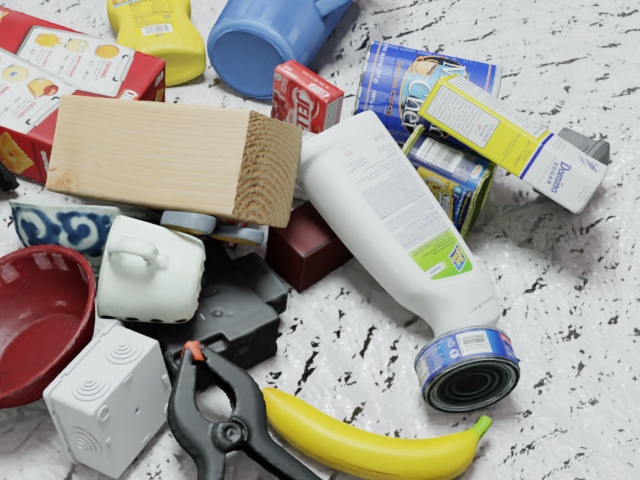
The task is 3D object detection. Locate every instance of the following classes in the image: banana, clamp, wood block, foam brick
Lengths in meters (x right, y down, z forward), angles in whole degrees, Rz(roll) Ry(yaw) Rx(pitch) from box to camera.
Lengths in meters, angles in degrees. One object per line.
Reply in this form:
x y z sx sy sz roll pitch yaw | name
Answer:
0.042 0.165 0.875 0.198 0.037 0.069 9 39 1 | banana
-0.061 0.159 0.842 0.120 0.039 0.171 -8 73 -25 | clamp
-0.130 -0.070 0.943 0.206 0.090 0.091 8 89 30 | wood block
-0.007 0.001 1.007 0.078 0.053 0.051 -32 59 -32 | foam brick

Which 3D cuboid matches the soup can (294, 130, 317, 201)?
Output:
-0.018 -0.075 1.064 0.102 0.068 0.068 17 48 8 | soup can

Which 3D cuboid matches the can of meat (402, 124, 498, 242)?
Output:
0.117 -0.050 1.035 0.084 0.102 0.057 27 53 14 | can of meat

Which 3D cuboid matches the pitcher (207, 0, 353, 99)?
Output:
-0.025 -0.274 1.200 0.145 0.149 0.242 26 52 0 | pitcher

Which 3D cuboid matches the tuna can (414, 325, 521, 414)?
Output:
0.124 0.111 0.900 0.086 0.086 0.034 -5 50 -11 | tuna can

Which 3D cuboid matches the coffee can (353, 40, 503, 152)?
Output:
0.112 -0.146 1.120 0.140 0.103 0.102 12 48 5 | coffee can

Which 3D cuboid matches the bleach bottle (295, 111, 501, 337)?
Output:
0.078 0.008 0.960 0.102 0.068 0.251 -30 81 -31 | bleach bottle

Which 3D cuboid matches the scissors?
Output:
-0.107 -0.009 0.946 0.096 0.202 0.016 13 86 -13 | scissors

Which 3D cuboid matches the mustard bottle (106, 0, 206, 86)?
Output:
-0.192 -0.255 1.214 0.096 0.058 0.192 -11 50 -10 | mustard bottle

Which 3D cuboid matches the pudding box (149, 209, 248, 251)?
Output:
-0.113 -0.053 1.025 0.114 0.039 0.090 25 86 18 | pudding box

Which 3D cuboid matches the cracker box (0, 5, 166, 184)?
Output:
-0.288 -0.145 1.095 0.214 0.072 0.164 20 50 10 | cracker box

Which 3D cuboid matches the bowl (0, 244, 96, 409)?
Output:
-0.245 0.082 0.882 0.162 0.055 0.162 -15 45 15 | bowl

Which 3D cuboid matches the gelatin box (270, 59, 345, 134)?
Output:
-0.016 -0.131 1.100 0.073 0.089 0.030 37 52 24 | gelatin box

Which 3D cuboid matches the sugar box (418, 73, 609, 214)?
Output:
0.184 -0.092 1.007 0.176 0.048 0.093 36 21 9 | sugar box
